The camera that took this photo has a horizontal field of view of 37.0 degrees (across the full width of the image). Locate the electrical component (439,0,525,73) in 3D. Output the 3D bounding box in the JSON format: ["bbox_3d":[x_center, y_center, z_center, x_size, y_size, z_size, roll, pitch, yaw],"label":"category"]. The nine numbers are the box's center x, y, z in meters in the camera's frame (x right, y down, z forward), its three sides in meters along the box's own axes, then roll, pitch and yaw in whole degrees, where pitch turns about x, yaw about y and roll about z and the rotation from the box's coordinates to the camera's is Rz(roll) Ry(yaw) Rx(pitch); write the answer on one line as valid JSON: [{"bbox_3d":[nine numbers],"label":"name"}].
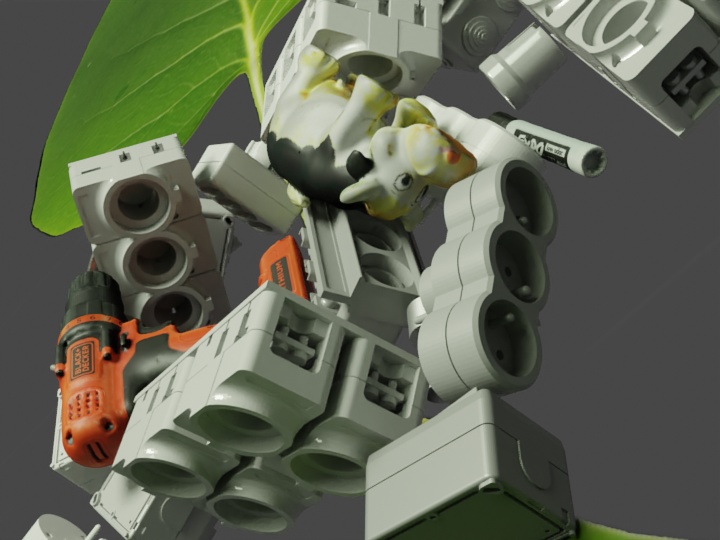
[{"bbox_3d":[0.078,-0.200,0.817,0.099,0.048,0.100,-55,29,-1],"label":"electrical component"}]

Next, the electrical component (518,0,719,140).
[{"bbox_3d":[0.168,-0.167,0.635,0.105,0.060,0.186,-47,29,13],"label":"electrical component"}]

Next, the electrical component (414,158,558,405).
[{"bbox_3d":[0.057,0.009,0.570,0.074,0.052,0.138,-24,40,42],"label":"electrical component"}]

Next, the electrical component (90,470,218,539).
[{"bbox_3d":[-0.136,0.155,0.740,0.096,0.061,0.061,11,68,59],"label":"electrical component"}]

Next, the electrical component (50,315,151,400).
[{"bbox_3d":[-0.204,0.074,0.829,0.079,0.043,0.077,9,53,28],"label":"electrical component"}]

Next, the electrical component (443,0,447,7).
[{"bbox_3d":[0.046,-0.246,0.792,0.063,0.078,0.121,15,70,37],"label":"electrical component"}]

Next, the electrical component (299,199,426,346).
[{"bbox_3d":[0.000,0.000,0.700,0.121,0.079,0.063,-104,34,-55],"label":"electrical component"}]

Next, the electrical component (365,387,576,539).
[{"bbox_3d":[0.046,0.107,0.518,0.096,0.062,0.061,-36,33,30],"label":"electrical component"}]

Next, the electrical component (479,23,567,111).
[{"bbox_3d":[0.109,-0.135,0.713,0.046,0.040,0.040,-42,30,10],"label":"electrical component"}]

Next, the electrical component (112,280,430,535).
[{"bbox_3d":[-0.056,0.090,0.608,0.186,0.105,0.060,-38,30,49],"label":"electrical component"}]

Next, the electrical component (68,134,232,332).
[{"bbox_3d":[-0.165,-0.019,0.859,0.089,0.150,0.061,-17,31,-10],"label":"electrical component"}]

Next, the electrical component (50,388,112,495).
[{"bbox_3d":[-0.203,0.124,0.868,0.062,0.061,0.096,-28,42,17],"label":"electrical component"}]

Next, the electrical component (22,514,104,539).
[{"bbox_3d":[-0.212,0.221,0.792,0.073,0.052,0.138,-52,29,4],"label":"electrical component"}]

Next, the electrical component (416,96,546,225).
[{"bbox_3d":[0.056,-0.062,0.697,0.073,0.052,0.138,-54,29,1],"label":"electrical component"}]

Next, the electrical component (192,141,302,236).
[{"bbox_3d":[-0.084,-0.082,0.896,0.047,0.083,0.075,6,64,58],"label":"electrical component"}]

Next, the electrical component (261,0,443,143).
[{"bbox_3d":[-0.009,-0.140,0.785,0.150,0.089,0.061,131,146,-58],"label":"electrical component"}]

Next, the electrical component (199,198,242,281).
[{"bbox_3d":[-0.152,-0.030,0.937,0.061,0.096,0.061,-137,57,-64],"label":"electrical component"}]
